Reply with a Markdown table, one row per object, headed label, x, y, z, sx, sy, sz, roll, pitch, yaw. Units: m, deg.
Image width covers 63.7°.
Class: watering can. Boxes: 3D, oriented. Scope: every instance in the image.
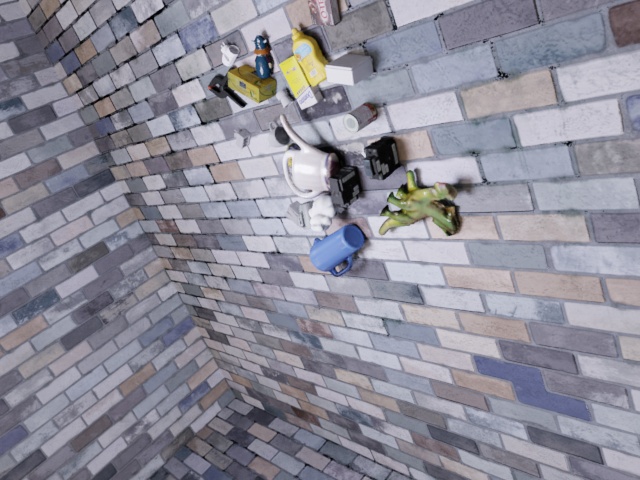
| label | x | y | z | sx | sy | sz | roll | pitch | yaw |
| --- | --- | --- | --- | --- | --- | --- | --- | --- | --- |
| watering can | -0.039 | -0.293 | 1.889 | 0.224 | 0.106 | 0.340 | 8 | 128 | 21 |

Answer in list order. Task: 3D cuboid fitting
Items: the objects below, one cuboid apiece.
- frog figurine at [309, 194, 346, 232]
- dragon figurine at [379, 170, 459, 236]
| label | x | y | z | sx | sy | sz | roll | pitch | yaw |
| --- | --- | --- | --- | --- | --- | --- | --- | --- | --- |
| frog figurine | 0.006 | -0.101 | 1.998 | 0.137 | 0.162 | 0.121 | 5 | 123 | 46 |
| dragon figurine | 0.337 | -0.080 | 1.705 | 0.244 | 0.124 | 0.401 | 32 | 150 | 13 |
